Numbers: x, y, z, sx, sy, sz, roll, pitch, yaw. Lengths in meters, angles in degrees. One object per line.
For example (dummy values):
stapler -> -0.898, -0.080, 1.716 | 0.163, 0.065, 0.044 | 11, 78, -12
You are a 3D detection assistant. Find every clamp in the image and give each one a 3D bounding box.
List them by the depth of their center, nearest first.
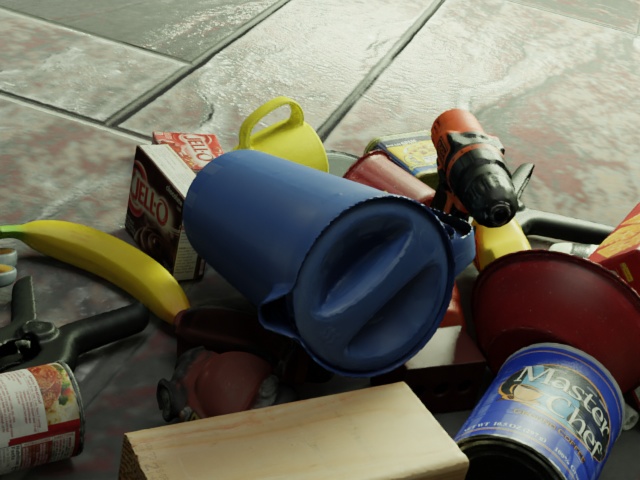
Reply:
clamp -> -0.207, 0.081, 0.828 | 0.120, 0.039, 0.171 | 4, 28, 7
clamp -> 0.217, -0.025, 1.177 | 0.209, 0.036, 0.165 | -15, 39, -35

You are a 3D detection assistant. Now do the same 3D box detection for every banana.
banana -> -0.187, 0.025, 0.939 | 0.198, 0.037, 0.069 | 22, 33, 16

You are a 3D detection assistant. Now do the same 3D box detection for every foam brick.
foam brick -> 0.089, 0.108, 0.878 | 0.078, 0.053, 0.051 | -4, 33, -24

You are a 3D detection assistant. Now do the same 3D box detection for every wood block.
wood block -> -0.020, 0.168, 0.692 | 0.205, 0.091, 0.090 | -6, 34, -29

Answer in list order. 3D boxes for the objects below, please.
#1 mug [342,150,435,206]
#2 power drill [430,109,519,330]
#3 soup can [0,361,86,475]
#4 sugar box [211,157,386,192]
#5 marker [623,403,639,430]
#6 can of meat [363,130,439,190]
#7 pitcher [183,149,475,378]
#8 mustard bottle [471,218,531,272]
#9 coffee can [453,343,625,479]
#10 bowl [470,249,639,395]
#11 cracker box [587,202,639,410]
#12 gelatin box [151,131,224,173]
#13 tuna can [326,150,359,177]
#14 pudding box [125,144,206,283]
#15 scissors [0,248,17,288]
mug -> 0.076, -0.030, 1.093 | 0.082, 0.093, 0.117 | 36, 12, 29
power drill -> 0.122, -0.004, 0.951 | 0.057, 0.188, 0.184 | 8, 28, -9
soup can -> -0.218, 0.124, 0.719 | 0.102, 0.068, 0.069 | -9, 35, -32
sugar box -> -0.018, -0.025, 1.011 | 0.176, 0.093, 0.048 | 9, 67, 17
marker -> 0.230, 0.123, 0.938 | 0.020, 0.020, 0.121 | -8, 35, -32
can of meat -> 0.111, -0.078, 1.212 | 0.101, 0.057, 0.084 | -12, 39, -35
pitcher -> -0.005, 0.001, 0.837 | 0.149, 0.145, 0.243 | 31, -1, -33
mustard bottle -> 0.176, 0.022, 1.015 | 0.058, 0.096, 0.191 | -17, 21, 6
coffee can -> 0.154, 0.151, 0.774 | 0.103, 0.103, 0.140 | 23, 31, 19
bowl -> 0.188, 0.087, 0.861 | 0.162, 0.162, 0.055 | 22, 48, 18
cracker box -> 0.322, 0.053, 0.950 | 0.072, 0.164, 0.213 | -24, 5, 39
gelatin box -> -0.142, -0.087, 1.161 | 0.073, 0.030, 0.089 | 1, 31, -19
tuna can -> 0.020, -0.066, 1.180 | 0.086, 0.034, 0.086 | 9, 29, -5
pudding box -> -0.140, -0.026, 0.991 | 0.039, 0.090, 0.114 | -9, 35, -34
scissors -> -0.338, 0.034, 0.870 | 0.201, 0.016, 0.096 | -12, 19, -36
